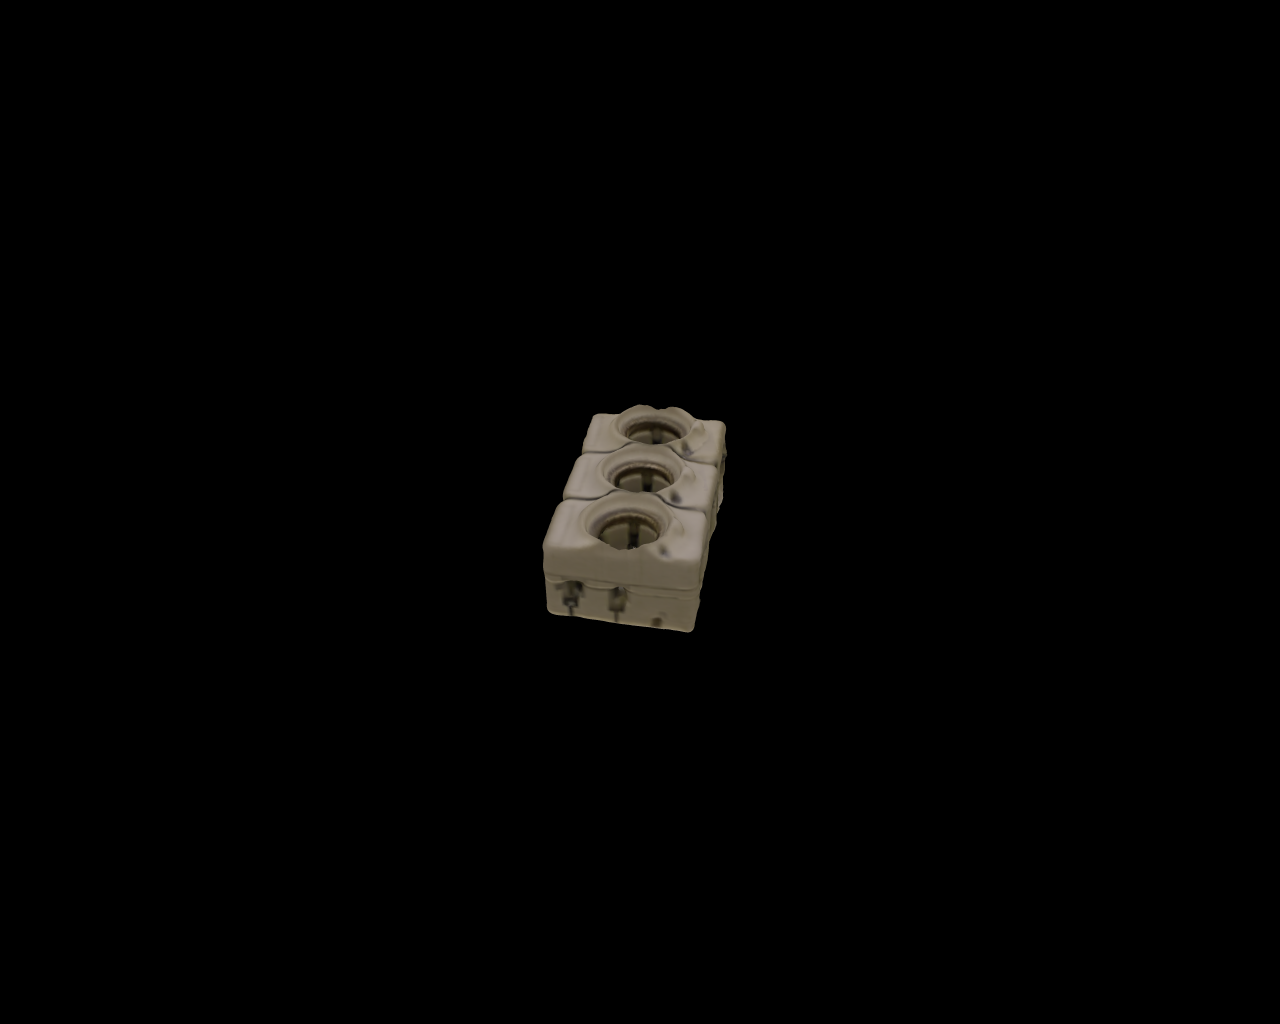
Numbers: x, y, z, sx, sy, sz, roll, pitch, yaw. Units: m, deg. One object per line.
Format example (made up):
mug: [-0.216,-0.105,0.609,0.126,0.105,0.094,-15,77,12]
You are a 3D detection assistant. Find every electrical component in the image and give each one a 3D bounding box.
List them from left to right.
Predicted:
electrical component: [0.001,-0.003,0.650,0.089,0.061,0.150,6,37,8]
